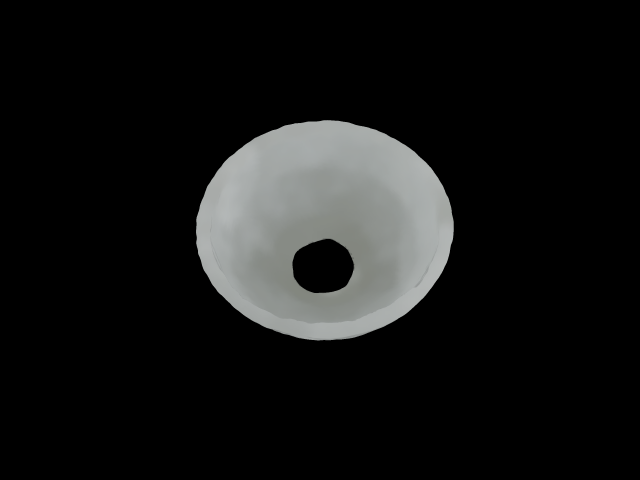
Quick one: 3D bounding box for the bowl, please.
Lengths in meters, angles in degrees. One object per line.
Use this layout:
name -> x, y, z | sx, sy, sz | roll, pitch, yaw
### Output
bowl -> 0.004, 0.001, 0.400 | 0.167, 0.075, 0.167 | 0, 59, 0
